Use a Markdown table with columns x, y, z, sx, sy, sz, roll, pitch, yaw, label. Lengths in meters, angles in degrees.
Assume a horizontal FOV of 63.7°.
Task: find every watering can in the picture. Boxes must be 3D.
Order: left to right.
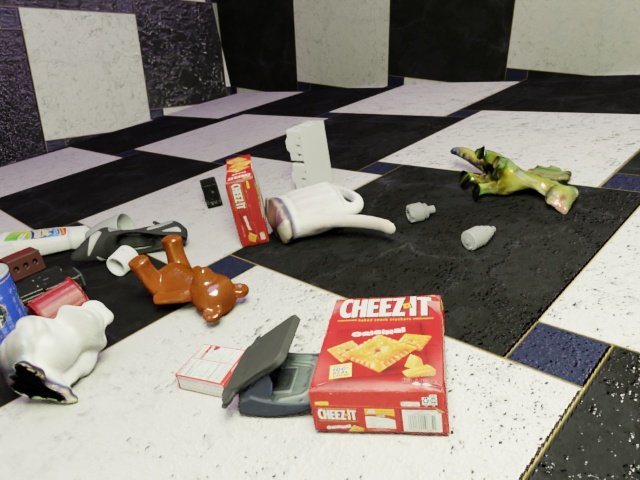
| x | y | z | sx | sy | sz | roll | pitch | yaw | label |
| --- | --- | --- | --- | --- | --- | --- | --- | --- | --- |
| 0.004 | -0.059 | 1.162 | 0.225 | 0.102 | 0.352 | -19 | 26 | -17 | watering can |

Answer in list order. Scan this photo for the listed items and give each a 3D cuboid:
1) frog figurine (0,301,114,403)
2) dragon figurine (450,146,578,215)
| x | y | z | sx | sy | sz | roll | pitch | yaw | label |
| --- | --- | --- | --- | --- | --- | --- | --- | --- | --- |
| -0.404 | 0.158 | 0.795 | 0.121 | 0.135 | 0.163 | -29 | 33 | 30 | frog figurine |
| 0.483 | -0.163 | 1.258 | 0.243 | 0.120 | 0.418 | 7 | 25 | -5 | dragon figurine |
